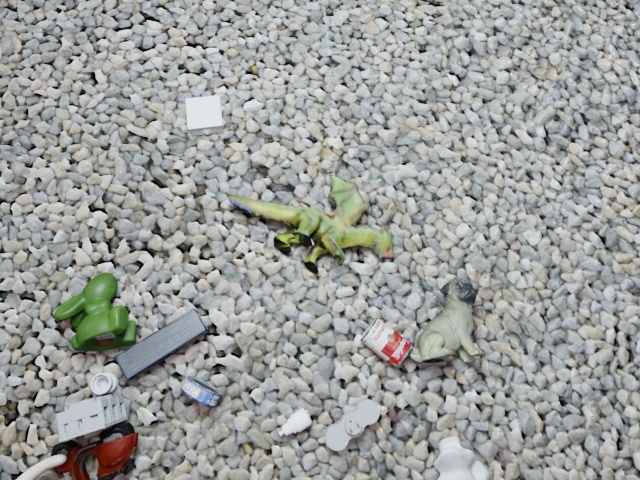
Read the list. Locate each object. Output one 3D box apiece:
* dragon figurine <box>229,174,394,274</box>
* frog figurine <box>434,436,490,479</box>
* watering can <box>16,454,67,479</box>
[{"bbox_3d":[0.004,-0.064,1.276,0.411,0.119,0.247,36,58,6],"label":"dragon figurine"},{"bbox_3d":[0.296,0.519,1.112,0.137,0.120,0.163,-29,42,-2],"label":"frog figurine"},{"bbox_3d":[-0.687,0.536,1.029,0.347,0.103,0.227,-3,74,4],"label":"watering can"}]
